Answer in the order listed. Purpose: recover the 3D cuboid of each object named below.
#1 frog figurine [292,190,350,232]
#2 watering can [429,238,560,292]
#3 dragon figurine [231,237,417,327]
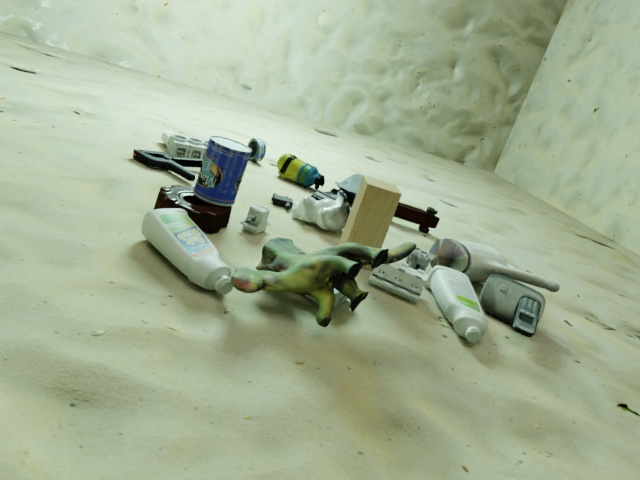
[{"bbox_3d":[0.004,-0.073,1.453,0.159,0.120,0.140,-19,32,0],"label":"frog figurine"},{"bbox_3d":[0.438,0.068,1.375,0.224,0.104,0.349,10,5,-26],"label":"watering can"},{"bbox_3d":[-0.004,0.035,1.003,0.244,0.120,0.414,24,28,30],"label":"dragon figurine"}]
